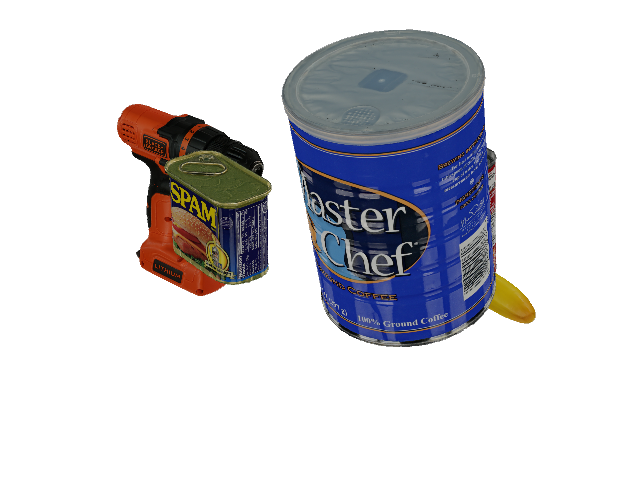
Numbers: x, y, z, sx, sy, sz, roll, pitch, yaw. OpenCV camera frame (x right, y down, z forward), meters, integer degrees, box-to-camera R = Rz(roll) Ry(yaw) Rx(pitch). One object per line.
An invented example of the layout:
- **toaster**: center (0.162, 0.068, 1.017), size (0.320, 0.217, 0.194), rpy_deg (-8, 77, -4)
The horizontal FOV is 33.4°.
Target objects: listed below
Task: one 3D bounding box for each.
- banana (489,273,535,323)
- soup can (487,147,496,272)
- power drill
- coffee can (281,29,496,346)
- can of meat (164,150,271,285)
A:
- **banana**: center (0.133, 0.046, 1.114), size (0.198, 0.037, 0.069), rpy_deg (9, 47, 24)
- **soup can**: center (0.108, -0.019, 0.859), size (0.068, 0.102, 0.068), rpy_deg (-4, 24, 2)
- **power drill**: center (-0.134, -0.039, 1.118), size (0.185, 0.188, 0.057), rpy_deg (24, 36, 33)
- **coffee can**: center (0.041, -0.028, 0.578), size (0.103, 0.140, 0.103), rpy_deg (-7, 38, 5)
- **can of meat**: center (-0.088, -0.019, 0.922), size (0.057, 0.084, 0.102), rpy_deg (-22, 38, -34)
